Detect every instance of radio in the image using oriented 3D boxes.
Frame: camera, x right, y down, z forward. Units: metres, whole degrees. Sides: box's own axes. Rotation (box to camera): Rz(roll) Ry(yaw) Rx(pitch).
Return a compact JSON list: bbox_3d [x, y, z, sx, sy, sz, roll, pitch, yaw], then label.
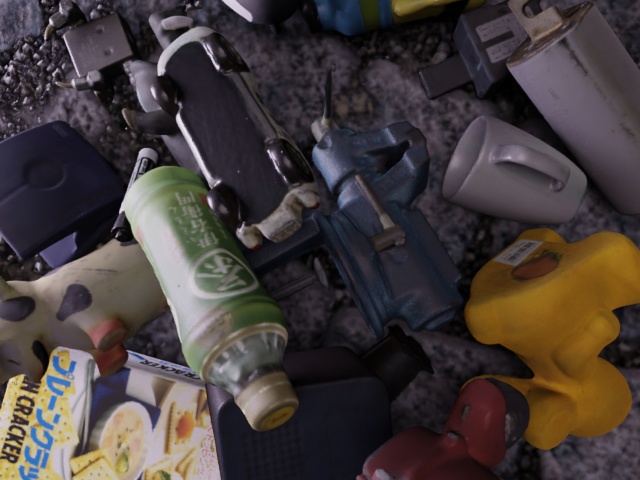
[{"bbox_3d":[-0.008,0.205,0.427,0.131,0.073,0.229,-10,102,-15],"label":"radio"}]

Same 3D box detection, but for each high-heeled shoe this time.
[{"bbox_3d":[-0.099,-0.287,0.483,0.086,0.145,0.249,-37,85,0],"label":"high-heeled shoe"}]

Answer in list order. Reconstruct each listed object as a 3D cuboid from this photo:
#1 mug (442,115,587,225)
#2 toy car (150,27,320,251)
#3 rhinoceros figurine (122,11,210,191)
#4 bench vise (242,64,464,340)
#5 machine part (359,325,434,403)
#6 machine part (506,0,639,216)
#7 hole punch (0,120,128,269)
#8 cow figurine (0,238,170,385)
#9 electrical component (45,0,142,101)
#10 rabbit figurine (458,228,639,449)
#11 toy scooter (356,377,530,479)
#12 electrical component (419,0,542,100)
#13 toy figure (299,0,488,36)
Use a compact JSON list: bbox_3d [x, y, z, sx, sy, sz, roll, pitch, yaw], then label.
[{"bbox_3d":[0.176,-0.056,0.462,0.107,0.109,0.080,20,81,-7],"label":"mug"},{"bbox_3d":[-0.069,-0.084,0.422,0.073,0.056,0.202,-35,70,11],"label":"toy car"},{"bbox_3d":[-0.120,-0.123,0.506,0.112,0.073,0.190,-25,84,4],"label":"rhinoceros figurine"},{"bbox_3d":[0.000,0.001,0.464,0.241,0.129,0.223,-28,80,-2],"label":"bench vise"},{"bbox_3d":[0.033,0.133,0.486,0.139,0.039,0.084,-35,85,1],"label":"machine part"},{"bbox_3d":[0.235,-0.105,0.447,0.079,0.079,0.243,-44,102,0],"label":"machine part"},{"bbox_3d":[-0.254,-0.045,0.506,0.116,0.092,0.142,-45,79,-4],"label":"hole punch"},{"bbox_3d":[-0.204,0.050,0.459,0.127,0.085,0.195,36,51,19],"label":"cow figurine"},{"bbox_3d":[-0.224,-0.187,0.535,0.078,0.045,0.102,-17,84,5],"label":"electrical component"},{"bbox_3d":[0.196,0.095,0.432,0.162,0.122,0.173,-40,111,-23],"label":"rabbit figurine"},{"bbox_3d":[0.070,0.179,0.351,0.075,0.135,0.183,24,105,42],"label":"toy scooter"},{"bbox_3d":[0.154,-0.175,0.500,0.119,0.047,0.075,-19,83,2],"label":"electrical component"},{"bbox_3d":[0.070,-0.238,0.497,0.180,0.089,0.082,-11,99,13],"label":"toy figure"}]
